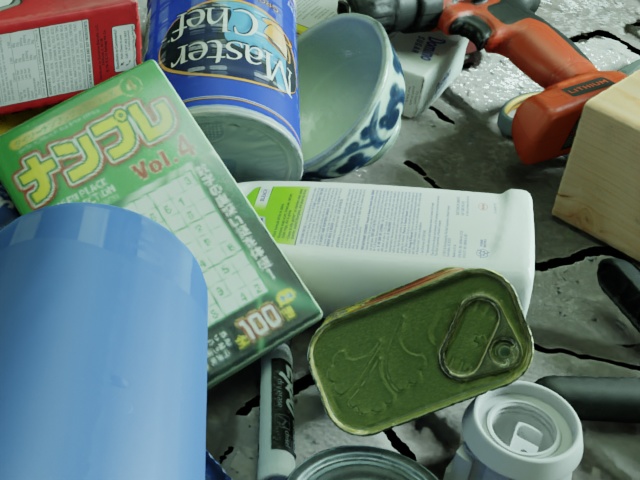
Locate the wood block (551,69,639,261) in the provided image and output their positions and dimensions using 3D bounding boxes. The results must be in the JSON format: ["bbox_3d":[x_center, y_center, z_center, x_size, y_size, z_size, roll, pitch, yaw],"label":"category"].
[{"bbox_3d":[0.267,-0.021,0.680,0.206,0.091,0.090,32,43,29],"label":"wood block"}]

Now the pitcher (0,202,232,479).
[{"bbox_3d":[-0.096,0.103,0.424,0.145,0.149,0.243,-7,40,5],"label":"pitcher"}]

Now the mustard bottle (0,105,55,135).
[{"bbox_3d":[-0.173,-0.080,0.707,0.191,0.058,0.096,-24,45,-35],"label":"mustard bottle"}]

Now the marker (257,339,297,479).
[{"bbox_3d":[-0.023,0.081,0.557,0.020,0.020,0.121,4,38,-5],"label":"marker"}]

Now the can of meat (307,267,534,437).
[{"bbox_3d":[0.047,0.051,0.532,0.102,0.057,0.084,-21,1,1],"label":"can of meat"}]

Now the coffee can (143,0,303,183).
[{"bbox_3d":[-0.064,-0.099,0.684,0.102,0.103,0.140,2,54,-7],"label":"coffee can"}]

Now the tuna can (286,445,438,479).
[{"bbox_3d":[0.020,0.135,0.483,0.086,0.034,0.086,5,38,-4],"label":"tuna can"}]

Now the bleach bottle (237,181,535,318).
[{"bbox_3d":[-0.004,0.001,0.630,0.251,0.068,0.102,8,35,5],"label":"bleach bottle"}]

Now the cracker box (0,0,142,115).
[{"bbox_3d":[-0.234,-0.138,0.648,0.213,0.072,0.164,-16,46,-20],"label":"cracker box"}]

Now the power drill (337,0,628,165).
[{"bbox_3d":[0.126,-0.140,0.781,0.184,0.057,0.188,-18,58,-28],"label":"power drill"}]

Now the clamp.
[{"bbox_3d":[0.200,0.086,0.575,0.172,0.039,0.120,32,58,24],"label":"clamp"}]

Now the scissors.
[{"bbox_3d":[0.229,-0.105,0.842,0.201,0.016,0.096,-18,46,-29],"label":"scissors"}]

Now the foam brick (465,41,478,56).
[{"bbox_3d":[0.096,-0.193,0.903,0.052,0.051,0.078,-21,46,-32],"label":"foam brick"}]

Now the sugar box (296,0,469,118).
[{"bbox_3d":[0.020,-0.160,0.854,0.176,0.048,0.093,26,42,17],"label":"sugar box"}]
